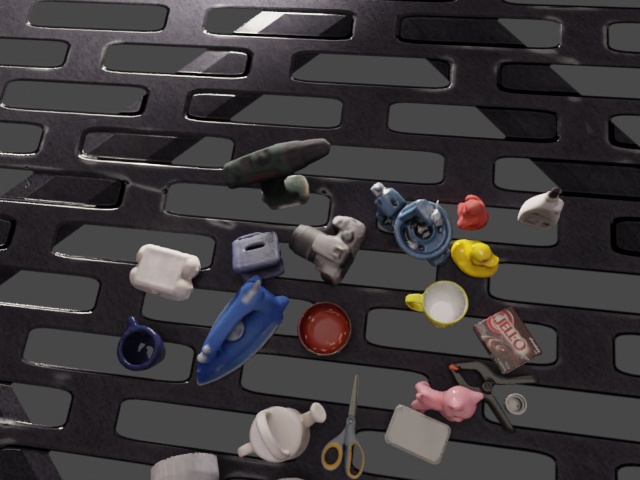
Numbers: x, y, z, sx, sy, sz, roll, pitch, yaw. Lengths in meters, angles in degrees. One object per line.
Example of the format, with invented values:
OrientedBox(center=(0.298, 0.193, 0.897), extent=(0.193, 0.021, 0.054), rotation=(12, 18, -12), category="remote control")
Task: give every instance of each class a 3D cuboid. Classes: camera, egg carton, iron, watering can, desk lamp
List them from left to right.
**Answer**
OrientedBox(center=(-0.341, 0.073, 1.259), extent=(0.150, 0.069, 0.107), rotation=(13, 74, 10), category="egg carton")
OrientedBox(center=(-0.218, 0.492, 1.037), extent=(0.118, 0.214, 0.203), rotation=(-16, 71, 1), category="desk lamp")
OrientedBox(center=(-0.182, 0.188, 1.168), extent=(0.118, 0.141, 0.258), rotation=(35, 79, 15), category="iron")
OrientedBox(center=(-0.074, 0.359, 1.074), extent=(0.100, 0.194, 0.173), rotation=(40, 81, 16), category="watering can")
OrientedBox(center=(0.011, 0.004, 1.227), extent=(0.136, 0.101, 0.143), rotation=(27, 77, 14), category="camera")

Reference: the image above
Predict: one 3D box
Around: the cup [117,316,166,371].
OrientedBox(center=(-0.368, 0.221, 1.202), extent=(0.091, 0.095, 0.117), rotation=(-24, 71, -2), category="cup")

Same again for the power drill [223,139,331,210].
OrientedBox(center=(-0.082, -0.141, 1.226), extent=(0.229, 0.208, 0.075), rotation=(-12, 71, 2), category="power drill")

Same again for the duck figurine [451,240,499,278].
OrientedBox(center=(0.326, 0.031, 1.193), extent=(0.104, 0.086, 0.077), rotation=(32, 78, 15), category="duck figurine")

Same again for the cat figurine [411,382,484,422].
OrientedBox(center=(0.243, 0.309, 1.096), extent=(0.127, 0.118, 0.067), rotation=(9, 73, 9), category="cat figurine")

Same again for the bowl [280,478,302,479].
OrientedBox(center=(-0.050, 0.535, 1.078), extent=(0.167, 0.075, 0.167), rotation=(-2, 72, 6), category="bowl")

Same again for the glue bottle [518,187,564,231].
OrientedBox(center=(0.458, -0.069, 1.164), extent=(0.078, 0.173, 0.037), rotation=(21, 76, 13), category="glue bottle")

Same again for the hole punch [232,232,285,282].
OrientedBox(center=(-0.139, 0.031, 1.240), extent=(0.108, 0.091, 0.101), rotation=(-14, 71, 2), category="hole punch")

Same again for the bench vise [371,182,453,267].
OrientedBox(center=(0.178, -0.041, 1.161), extent=(0.207, 0.220, 0.121), rotation=(27, 77, 14), category="bench vise")

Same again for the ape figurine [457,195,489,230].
OrientedBox(center=(0.324, -0.060, 1.219), extent=(0.076, 0.092, 0.078), rotation=(38, 80, 16), category="ape figurine")
